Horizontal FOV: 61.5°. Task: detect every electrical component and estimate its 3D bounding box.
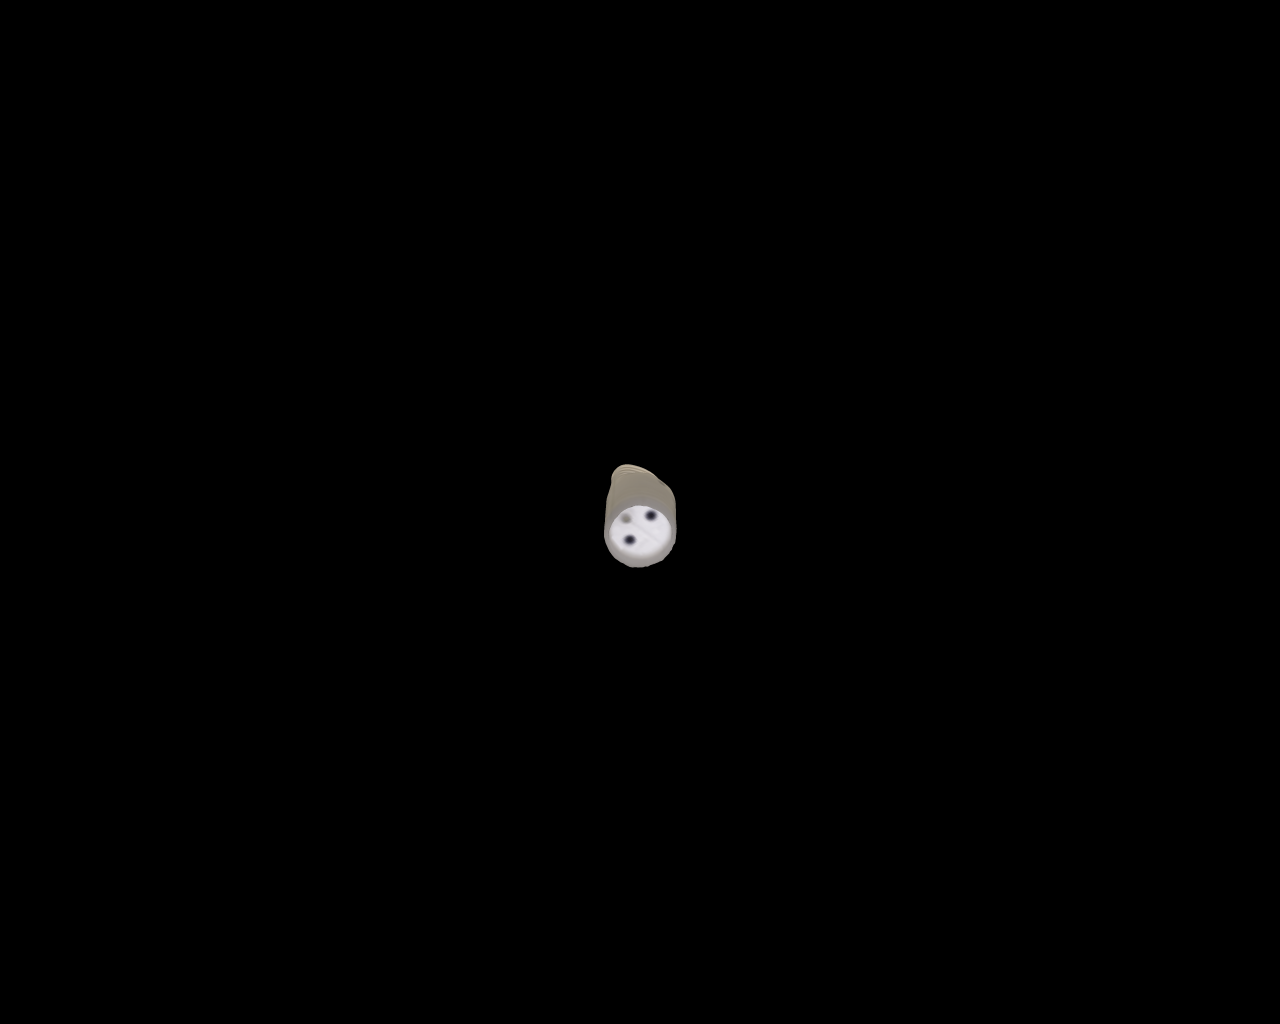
[{"bbox_3d":[0.001,-0.003,0.650,0.043,0.043,0.081,0,25,0],"label":"electrical component"}]
